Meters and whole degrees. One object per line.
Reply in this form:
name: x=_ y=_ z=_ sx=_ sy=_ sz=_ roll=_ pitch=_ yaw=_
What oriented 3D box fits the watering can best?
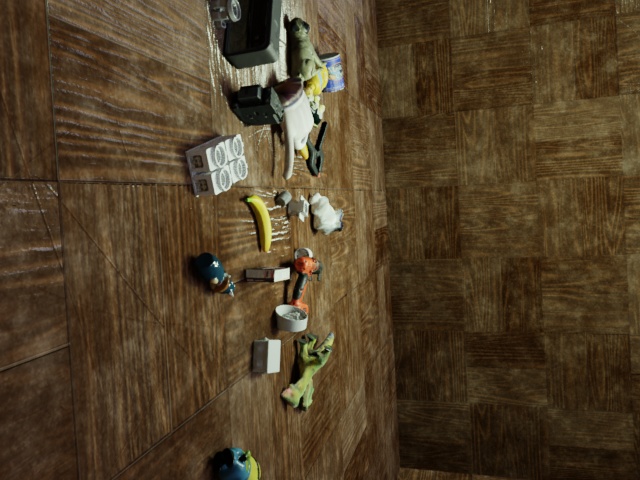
watering can: x=-0.090 y=-0.378 z=1.661 sx=0.219 sy=0.104 sz=0.356 roll=69 pitch=26 yaw=-44

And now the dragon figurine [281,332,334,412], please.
dragon figurine: x=-0.033 y=0.463 z=1.779 sx=0.410 sy=0.122 sz=0.242 roll=6 pitch=99 yaw=-71

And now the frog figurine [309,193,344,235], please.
frog figurine: x=0.006 y=-0.100 z=1.989 sx=0.158 sy=0.121 sz=0.140 roll=33 pitch=57 yaw=-25
